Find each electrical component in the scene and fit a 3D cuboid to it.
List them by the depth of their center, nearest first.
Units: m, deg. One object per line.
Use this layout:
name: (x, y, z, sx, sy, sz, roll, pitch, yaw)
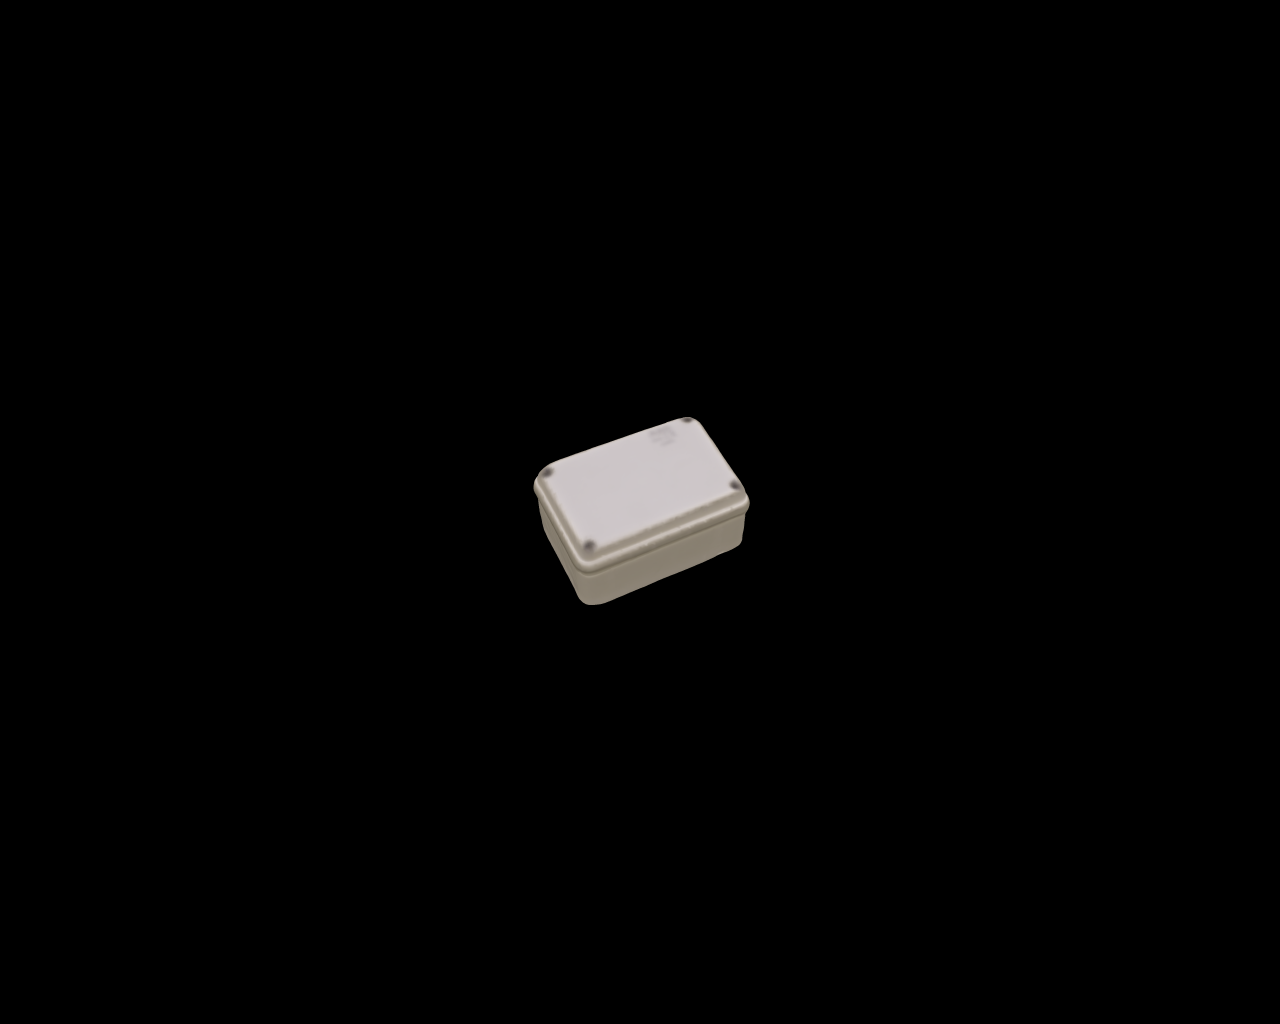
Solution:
electrical component: (0.001, -0.003, 0.650, 0.113, 0.078, 0.057, -21, -34, -15)
